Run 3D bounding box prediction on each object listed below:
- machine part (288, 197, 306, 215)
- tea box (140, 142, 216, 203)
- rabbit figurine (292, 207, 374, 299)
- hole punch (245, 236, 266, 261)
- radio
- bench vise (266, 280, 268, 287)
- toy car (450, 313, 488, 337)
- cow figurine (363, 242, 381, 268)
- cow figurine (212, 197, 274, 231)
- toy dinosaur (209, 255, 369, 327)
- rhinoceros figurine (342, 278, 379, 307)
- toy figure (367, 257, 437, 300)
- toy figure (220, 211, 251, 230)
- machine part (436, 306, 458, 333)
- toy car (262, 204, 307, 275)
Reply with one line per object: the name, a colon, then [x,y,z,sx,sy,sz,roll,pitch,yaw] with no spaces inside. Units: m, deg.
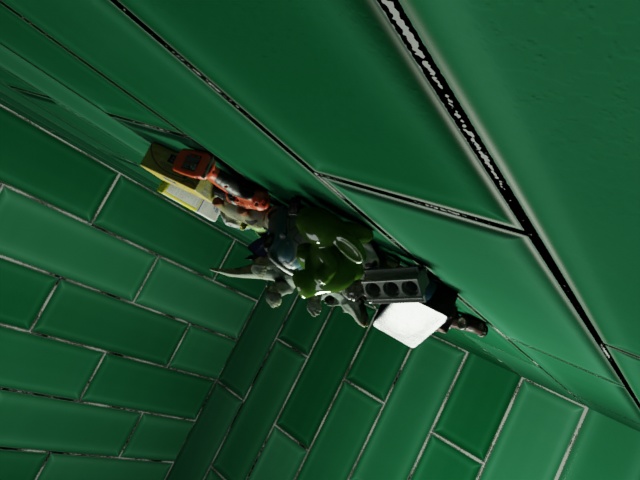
machine part: [-0.005,-0.041,1.063,0.138,0.039,0.084,30,178,-37]
tea box: [-0.328,-0.160,1.282,0.170,0.068,0.098,26,174,21]
rabbit figurine: [0.013,0.016,0.987,0.159,0.121,0.170,0,131,19]
hole punch: [-0.124,0.021,1.453,0.116,0.092,0.142,10,-170,34]
radio: [0.221,0.170,1.289,0.131,0.073,0.229,28,148,3]
bench vise: [-0.053,0.072,1.598,0.241,0.129,0.223,-13,142,32]
toy car: [0.392,0.234,1.543,0.089,0.053,0.202,19,174,-25]
cow figurine: [0.064,0.022,1.164,0.098,0.068,0.167,23,176,-22]
cow figurine: [-0.148,-0.061,1.276,0.195,0.085,0.127,19,164,37]
toy dinosaur: [-0.050,0.089,1.331,0.405,0.131,0.192,20,-164,4]
rhinoceros figurine: [0.112,0.089,1.230,0.112,0.073,0.190,44,-154,0]
toy figure: [0.177,0.078,1.172,0.154,0.057,0.064,27,178,6]
toy figure: [-0.219,-0.074,1.475,0.082,0.089,0.180,14,180,9]
machine part: [0.258,0.176,1.487,0.201,0.087,0.201,29,175,-18]
toy car: [-0.051,-0.012,1.139,0.103,0.162,0.109,-26,131,27]
